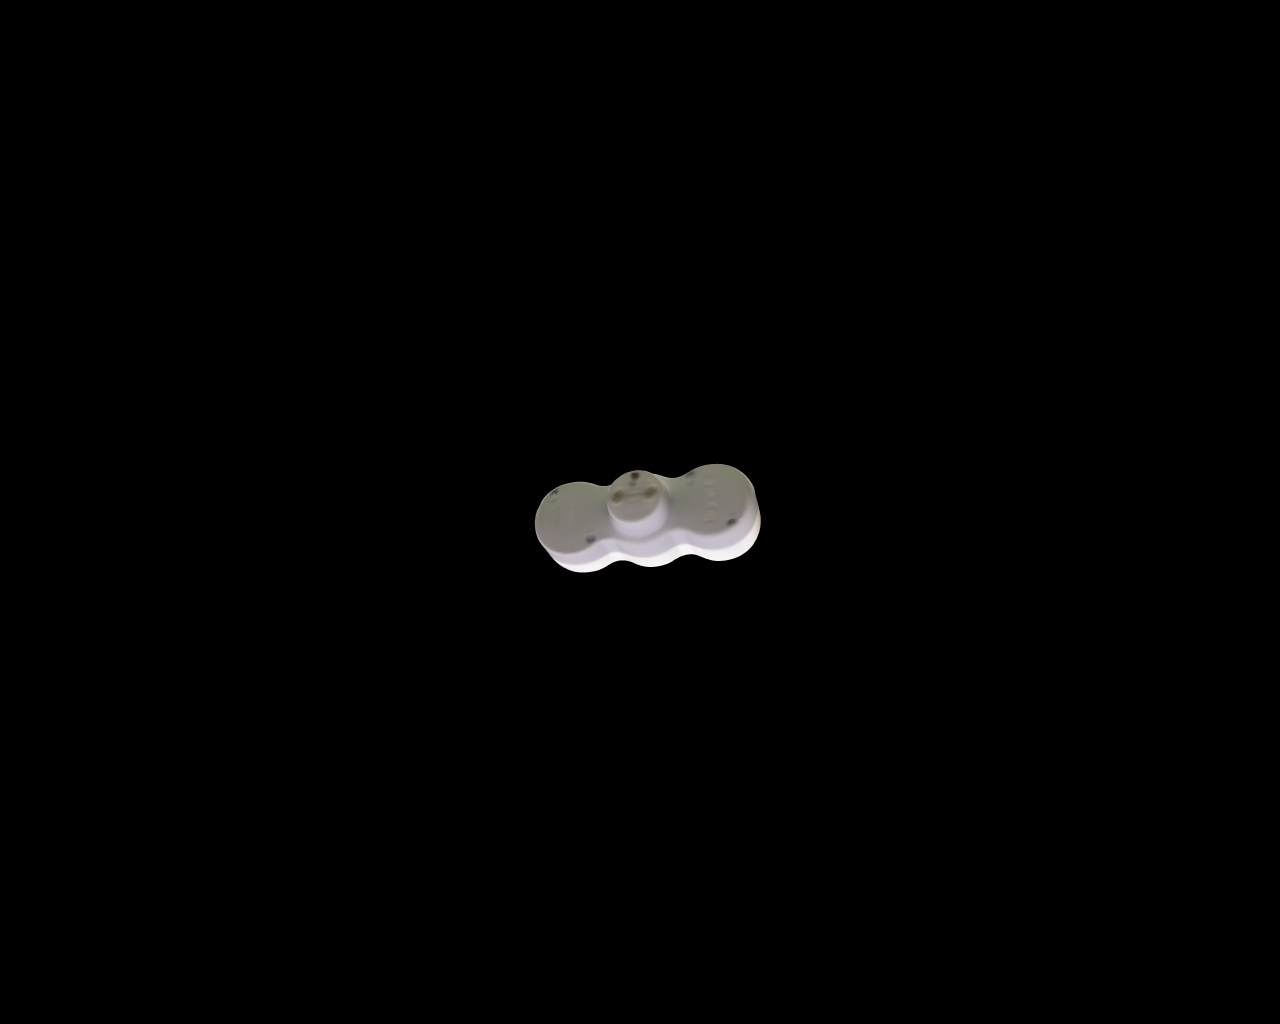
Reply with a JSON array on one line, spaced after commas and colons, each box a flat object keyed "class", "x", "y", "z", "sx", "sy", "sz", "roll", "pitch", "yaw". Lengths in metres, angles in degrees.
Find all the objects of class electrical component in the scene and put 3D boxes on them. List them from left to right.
[{"class": "electrical component", "x": 0.001, "y": -0.003, "z": 0.650, "sx": 0.138, "sy": 0.052, "sz": 0.073, "roll": -6, "pitch": -28, "yaw": 12}]
